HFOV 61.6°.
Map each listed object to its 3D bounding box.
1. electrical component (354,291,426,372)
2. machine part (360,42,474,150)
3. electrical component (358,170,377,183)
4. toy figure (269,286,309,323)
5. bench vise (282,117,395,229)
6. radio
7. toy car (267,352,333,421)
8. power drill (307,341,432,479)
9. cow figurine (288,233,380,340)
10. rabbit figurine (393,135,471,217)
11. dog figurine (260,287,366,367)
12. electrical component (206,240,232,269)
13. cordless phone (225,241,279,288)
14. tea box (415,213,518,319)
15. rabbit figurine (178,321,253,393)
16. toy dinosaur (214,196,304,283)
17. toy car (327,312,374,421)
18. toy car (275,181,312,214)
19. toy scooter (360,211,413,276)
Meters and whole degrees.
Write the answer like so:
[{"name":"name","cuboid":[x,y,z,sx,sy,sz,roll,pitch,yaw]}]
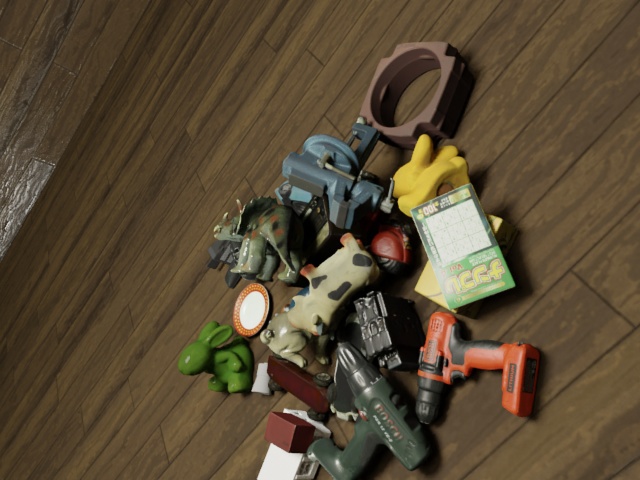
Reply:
[{"name":"electrical component","cuboid":[0.128,0.162,0.937,0.058,0.115,0.134,-37,55,34]},{"name":"machine part","cuboid":[0.192,-0.287,1.082,0.202,0.087,0.201,20,88,49]},{"name":"electrical component","cuboid":[0.089,-0.102,1.139,0.078,0.045,0.102,17,86,46]},{"name":"toy figure","cuboid":[-0.053,0.157,1.167,0.154,0.064,0.058,-43,78,29]},{"name":"bench vise","cuboid":[0.058,-0.143,1.009,0.224,0.128,0.240,17,55,20]},{"name":"radio","cuboid":[-0.002,-0.003,1.118,0.229,0.073,0.131,-50,40,48]},{"name":"toy car","cuboid":[-0.042,0.291,1.104,0.202,0.053,0.089,18,106,48]},{"name":"power drill","cuboid":[0.066,0.317,0.927,0.232,0.086,0.207,44,110,20]},{"name":"cow figurine","cuboid":[0.023,0.094,0.981,0.195,0.085,0.127,-39,58,5]},{"name":"rabbit figurine","cuboid":[0.189,-0.109,0.993,0.173,0.122,0.162,25,99,67]},{"name":"dog figurine","cuboid":[-0.012,0.138,1.057,0.121,0.172,0.190,40,110,35]},{"name":"electrical component","cuboid":[-0.254,0.036,1.412,0.119,0.074,0.048,-52,43,11]},{"name":"cordless phone","cuboid":[-0.189,0.069,1.345,0.184,0.088,0.147,-60,42,26]},{"name":"tea box","cuboid":[0.245,0.035,0.905,0.098,0.068,0.169,27,95,47]},{"name":"rabbit figurine","cuboid":[-0.237,0.269,1.226,0.121,0.170,0.159,3,76,46]},{"name":"toy dinosaur","cuboid":[-0.098,-0.012,1.112,0.405,0.131,0.192,-5,73,62]},{"name":"toy car","cuboid":[0.065,0.237,1.009,0.074,0.056,0.201,6,85,40]},{"name":"toy car","cuboid":[-0.013,-0.108,1.209,0.162,0.109,0.103,7,61,38]},{"name":"toy scooter","cuboid":[0.119,-0.010,1.050,0.184,0.075,0.135,18,87,52]}]
